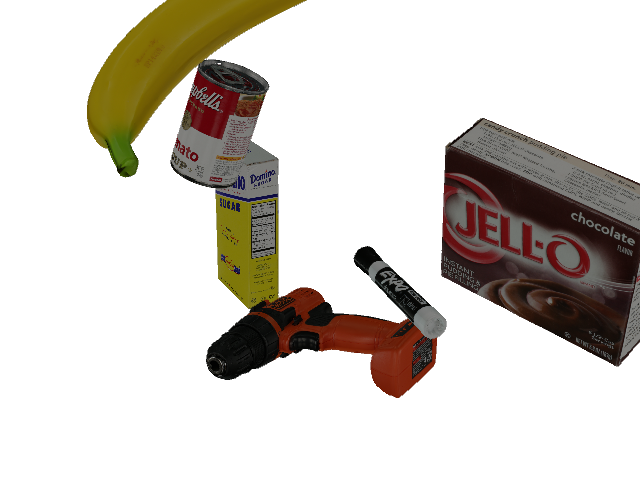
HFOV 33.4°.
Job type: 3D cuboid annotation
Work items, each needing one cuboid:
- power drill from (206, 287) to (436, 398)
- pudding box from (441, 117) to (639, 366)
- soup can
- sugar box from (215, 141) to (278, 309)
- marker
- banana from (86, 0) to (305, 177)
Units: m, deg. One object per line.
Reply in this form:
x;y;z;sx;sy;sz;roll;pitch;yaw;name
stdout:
0.005;0.100;1.034;0.188;0.057;0.184;10;22;28;power drill
0.115;-0.001;0.540;0.114;0.090;0.039;26;51;30;pudding box
-0.095;-0.109;0.997;0.068;0.102;0.068;17;26;-9;soup can
-0.085;-0.021;1.212;0.048;0.176;0.093;-15;27;-25;sugar box
0.056;0.035;0.786;0.020;0.020;0.121;0;24;-25;marker
-0.061;-0.106;0.567;0.070;0.197;0.037;31;-28;20;banana
